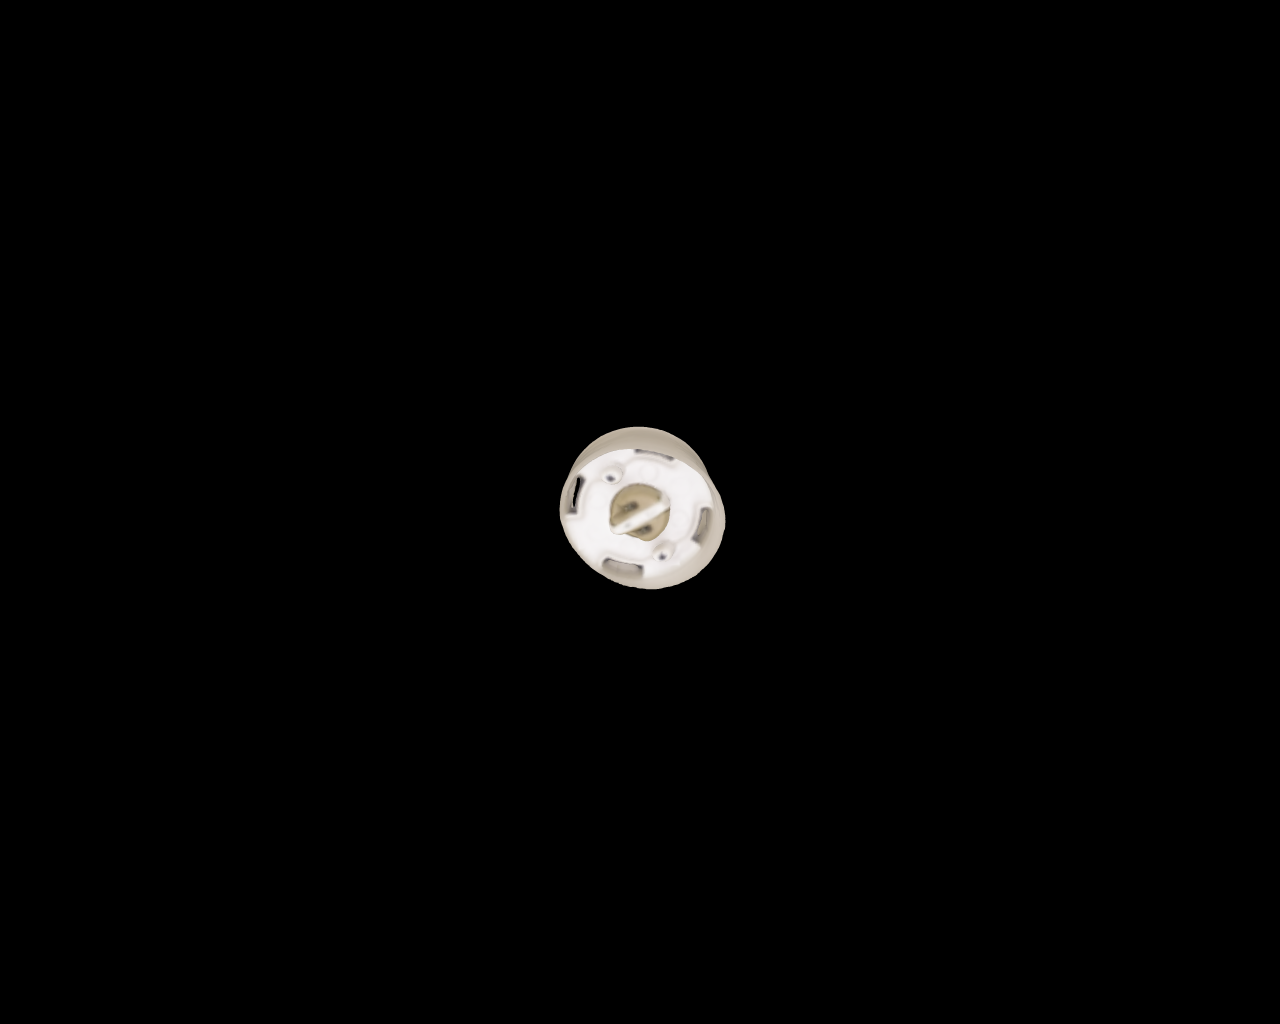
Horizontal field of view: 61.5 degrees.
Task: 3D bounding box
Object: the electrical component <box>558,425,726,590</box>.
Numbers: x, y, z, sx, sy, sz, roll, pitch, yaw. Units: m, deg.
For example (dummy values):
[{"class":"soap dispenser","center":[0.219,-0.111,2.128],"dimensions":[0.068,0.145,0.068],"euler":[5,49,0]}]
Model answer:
[{"class":"electrical component","center":[0.001,-0.003,0.650],"dimensions":[0.099,0.099,0.064],"euler":[0,24,0]}]
